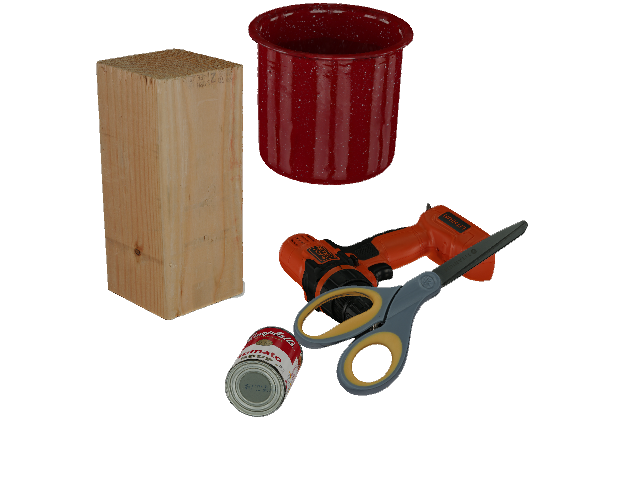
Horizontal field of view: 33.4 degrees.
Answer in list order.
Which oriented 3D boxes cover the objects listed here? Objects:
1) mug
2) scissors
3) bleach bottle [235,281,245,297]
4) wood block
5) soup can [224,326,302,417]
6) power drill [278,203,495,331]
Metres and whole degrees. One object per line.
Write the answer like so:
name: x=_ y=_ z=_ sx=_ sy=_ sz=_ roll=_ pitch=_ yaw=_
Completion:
mug: x=0.009 y=-0.090 z=0.628 sx=0.093 sy=0.081 sz=0.117 roll=12 pitch=32 yaw=17
scissors: x=0.080 y=0.052 z=0.800 sx=0.201 sy=0.096 sz=0.016 roll=-17 pitch=-28 yaw=-7
bleach bottle: x=-0.126 y=-0.061 z=1.174 sx=0.102 sy=0.251 sz=0.068 roll=-4 pitch=19 yaw=-31
wood block: x=-0.127 y=-0.051 z=0.914 sx=0.091 sy=0.206 sz=0.090 roll=21 pitch=29 yaw=40
soup can: x=-0.062 y=0.143 z=1.173 sx=0.068 sy=0.068 sz=0.102 roll=0 pitch=15 yaw=10
power drill: x=0.074 y=0.027 z=1.042 sx=0.187 sy=0.057 sz=0.185 roll=-13 pitch=29 yaw=-23
